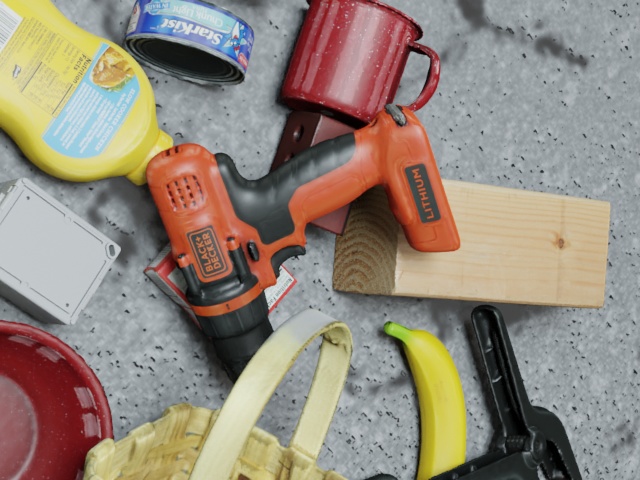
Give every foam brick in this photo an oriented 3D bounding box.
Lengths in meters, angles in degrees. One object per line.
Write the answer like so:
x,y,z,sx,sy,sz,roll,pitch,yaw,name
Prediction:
-0.003,-0.050,0.792,0.051,0.053,0.078,19,90,-30,foam brick

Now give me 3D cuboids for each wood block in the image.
0.122,0.004,0.849,0.205,0.090,0.091,6,87,-30,wood block

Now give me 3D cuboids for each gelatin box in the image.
-0.071,0.027,0.773,0.089,0.030,0.073,49,68,-22,gelatin box

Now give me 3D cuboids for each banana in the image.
0.088,0.155,0.865,0.069,0.037,0.198,-10,96,-23,banana

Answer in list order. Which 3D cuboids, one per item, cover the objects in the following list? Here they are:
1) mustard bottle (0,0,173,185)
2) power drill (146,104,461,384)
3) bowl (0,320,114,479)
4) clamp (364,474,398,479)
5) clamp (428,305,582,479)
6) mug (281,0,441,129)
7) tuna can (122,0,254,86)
-0.167,-0.094,0.699,0.191,0.058,0.096,37,68,-25,mustard bottle
-0.005,0.001,0.720,0.187,0.057,0.184,-20,113,-2,power drill
-0.216,0.129,0.678,0.161,0.055,0.162,-1,92,-30,bowl
-0.017,0.233,0.802,0.171,0.039,0.120,9,77,-24,clamp
0.165,0.161,0.889,0.209,0.036,0.164,36,59,-41,clamp
0.031,-0.126,0.785,0.093,0.117,0.081,29,79,-72,mug
-0.089,-0.136,0.727,0.086,0.086,0.034,18,80,-29,tuna can
